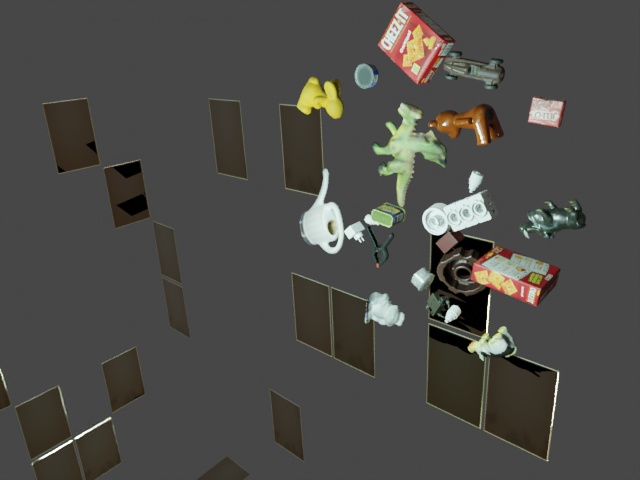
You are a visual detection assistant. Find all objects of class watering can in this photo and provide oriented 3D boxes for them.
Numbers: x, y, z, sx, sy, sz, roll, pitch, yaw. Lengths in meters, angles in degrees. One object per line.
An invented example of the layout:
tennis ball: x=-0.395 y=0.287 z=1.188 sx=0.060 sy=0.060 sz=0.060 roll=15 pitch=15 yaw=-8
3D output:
watering can: x=0.007 y=-0.109 z=2.161 sx=0.222 sy=0.104 sz=0.349 roll=-17 pitch=81 yaw=47

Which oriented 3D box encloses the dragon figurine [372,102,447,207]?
dragon figurine: x=0.320 y=-0.282 z=1.758 sx=0.243 sy=0.124 sz=0.403 roll=9 pitch=131 yaw=45

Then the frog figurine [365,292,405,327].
frog figurine: x=0.264 y=0.281 z=2.084 sx=0.159 sy=0.124 sz=0.136 roll=5 pitch=105 yaw=5
